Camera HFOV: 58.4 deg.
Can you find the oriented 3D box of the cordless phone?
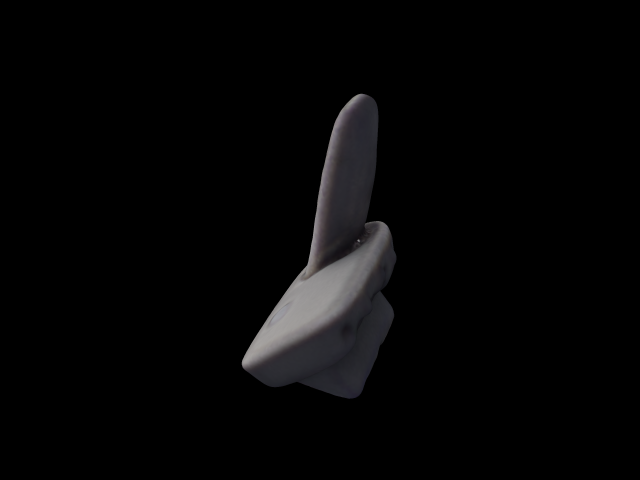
[{"bbox_3d":[0.004,0.001,0.400,0.094,0.185,0.148,8,32,14],"label":"cordless phone"}]
